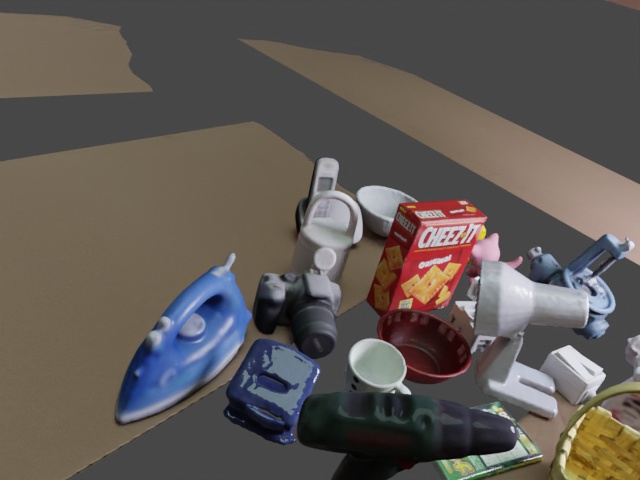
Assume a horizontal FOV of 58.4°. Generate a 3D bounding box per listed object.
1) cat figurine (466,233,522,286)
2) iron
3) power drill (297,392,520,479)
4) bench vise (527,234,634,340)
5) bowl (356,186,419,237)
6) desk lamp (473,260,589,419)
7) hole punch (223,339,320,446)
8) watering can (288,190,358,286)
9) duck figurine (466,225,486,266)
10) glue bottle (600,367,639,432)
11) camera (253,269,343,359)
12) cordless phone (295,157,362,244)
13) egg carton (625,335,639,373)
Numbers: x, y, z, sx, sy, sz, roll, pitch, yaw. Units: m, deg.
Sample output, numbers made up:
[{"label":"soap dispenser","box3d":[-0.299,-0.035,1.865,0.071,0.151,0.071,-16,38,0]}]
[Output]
[{"label":"cat figurine","box3d":[0.363,0.044,1.211,0.128,0.118,0.067,14,30,-4]},{"label":"iron","box3d":[-0.187,0.123,0.790,0.118,0.141,0.259,23,31,12]},{"label":"power drill","box3d":[0.078,0.252,0.643,0.229,0.208,0.075,14,30,-5]},{"label":"bench vise","box3d":[0.511,0.065,1.147,0.206,0.220,0.122,31,33,23]},{"label":"bowl","box3d":[0.153,-0.054,1.311,0.167,0.075,0.167,12,31,-7]},{"label":"desk lamp","box3d":[0.321,0.149,0.924,0.203,0.213,0.118,20,31,6]},{"label":"hole punch","box3d":[-0.063,0.202,0.771,0.108,0.091,0.101,22,31,9]},{"label":"watering can","box3d":[0.012,0.004,1.029,0.101,0.194,0.172,2,33,-22]},{"label":"duck figurine","box3d":[0.350,0.002,1.304,0.078,0.086,0.104,-11,40,-38]},{"label":"glue bottle","box3d":[0.520,0.239,0.913,0.078,0.173,0.037,28,33,20]},{"label":"camera","box3d":[-0.027,0.115,0.921,0.143,0.101,0.136,7,32,-15]},{"label":"cordless phone","box3d":[0.031,-0.080,1.185,0.148,0.185,0.094,-3,35,-29]},{"label":"egg carton","box3d":[0.663,0.238,1.087,0.150,0.069,0.107,15,30,-2]}]
